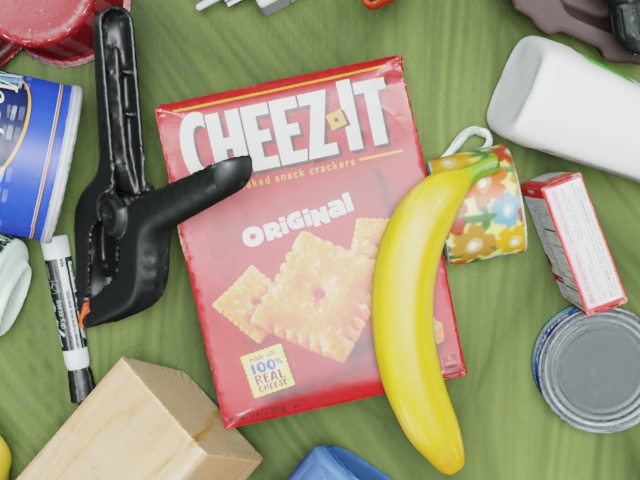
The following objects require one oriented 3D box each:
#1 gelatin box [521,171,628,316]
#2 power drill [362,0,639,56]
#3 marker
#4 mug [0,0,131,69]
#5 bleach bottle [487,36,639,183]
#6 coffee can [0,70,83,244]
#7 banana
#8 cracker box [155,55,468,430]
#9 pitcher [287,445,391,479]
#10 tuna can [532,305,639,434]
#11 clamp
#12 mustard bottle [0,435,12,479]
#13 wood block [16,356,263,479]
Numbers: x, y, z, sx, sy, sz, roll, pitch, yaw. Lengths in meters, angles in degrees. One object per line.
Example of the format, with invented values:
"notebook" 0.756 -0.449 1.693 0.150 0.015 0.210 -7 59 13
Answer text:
"gelatin box" 0.165 0.000 0.696 0.030 0.073 0.089 -22 94 2
"power drill" 0.112 -0.187 0.620 0.188 0.057 0.184 -8 103 9
"marker" -0.172 0.057 0.735 0.020 0.020 0.121 -10 94 2
"mug" -0.184 -0.153 0.687 0.117 0.081 0.093 -42 93 4
"bleach bottle" 0.239 -0.054 0.688 0.250 0.102 0.068 21 102 -7
"coffee can" -0.227 -0.061 0.661 0.140 0.103 0.103 12 95 -16
"banana" 0.065 0.043 0.646 0.069 0.037 0.198 7 94 5
"cracker box" -0.005 0.001 0.701 0.164 0.072 0.214 -12 94 2
"pitcher" -0.037 0.253 0.703 0.149 0.145 0.243 36 91 -14
"tuna can" 0.188 0.085 0.722 0.086 0.034 0.086 0 95 1
"clamp" -0.112 -0.017 0.667 0.165 0.036 0.210 45 129 37
"mustard bottle" -0.262 0.133 0.707 0.096 0.058 0.191 -20 118 29
"wood block" -0.148 0.187 0.696 0.206 0.090 0.090 -49 65 4
